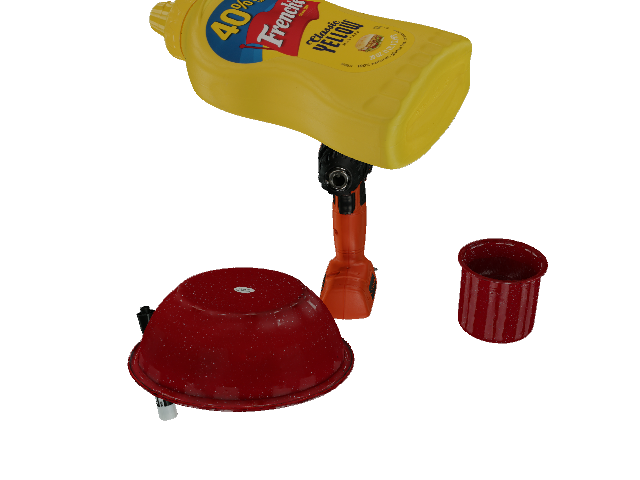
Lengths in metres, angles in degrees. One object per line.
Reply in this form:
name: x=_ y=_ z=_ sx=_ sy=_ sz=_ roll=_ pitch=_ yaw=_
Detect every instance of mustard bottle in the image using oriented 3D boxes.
mustard bottle: x=-0.018 y=-0.104 z=0.606 sx=0.192 sy=0.058 sz=0.096 roll=21 pitch=49 yaw=25

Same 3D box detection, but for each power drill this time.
power drill: x=0.027 y=-0.021 z=1.052 sx=0.057 sy=0.188 sz=0.184 roll=4 pitch=21 yaw=7

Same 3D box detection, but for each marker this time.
marker: x=-0.168 y=0.125 z=1.094 sx=0.020 sy=0.121 sz=0.020 roll=-10 pitch=13 yaw=2

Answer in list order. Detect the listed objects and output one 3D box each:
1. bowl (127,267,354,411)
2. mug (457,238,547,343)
bowl: x=-0.055 y=0.060 z=0.754 sx=0.162 sy=0.055 sz=0.162 roll=1 pitch=19 yaw=-1
mug: x=0.186 y=0.049 z=1.137 sx=0.093 sy=0.081 sz=0.117 roll=-5 pitch=30 yaw=-10
